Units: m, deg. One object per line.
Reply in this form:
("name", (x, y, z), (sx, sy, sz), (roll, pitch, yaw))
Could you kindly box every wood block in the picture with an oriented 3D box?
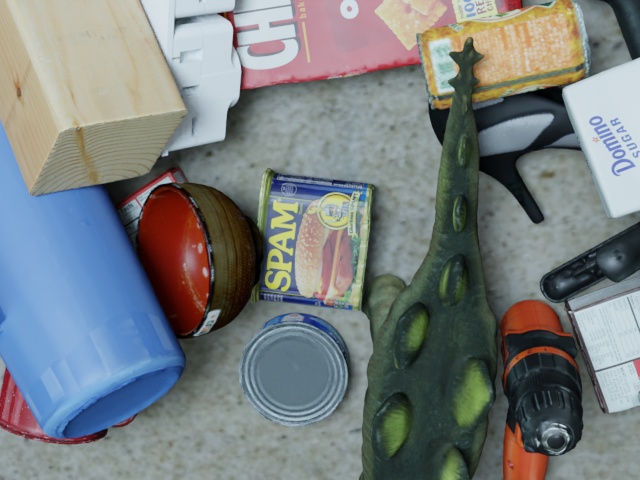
("wood block", (-0.179, -0.146, 0.717), (0.091, 0.090, 0.206), (-44, 66, 53))

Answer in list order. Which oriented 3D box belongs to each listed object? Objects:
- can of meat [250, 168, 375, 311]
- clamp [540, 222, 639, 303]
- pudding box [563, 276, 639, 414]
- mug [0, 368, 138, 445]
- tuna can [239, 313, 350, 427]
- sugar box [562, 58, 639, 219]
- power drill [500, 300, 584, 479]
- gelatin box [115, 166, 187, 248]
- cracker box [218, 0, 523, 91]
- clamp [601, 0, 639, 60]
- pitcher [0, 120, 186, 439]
("can of meat", (-0.005, 0.001, 0.812), (0.084, 0.057, 0.102), (7, 102, 2))
("clamp", (0.256, -0.017, 0.741), (0.210, 0.164, 0.036), (-30, 85, 1))
("pudding box", (0.253, 0.072, 0.806), (0.113, 0.039, 0.090), (-20, 95, 8))
("mug", (-0.193, 0.108, 0.835), (0.117, 0.093, 0.081), (15, 97, 12))
("tuna can", (-0.019, 0.102, 0.844), (0.086, 0.033, 0.086), (1, 101, 6))
("sugar box", (0.254, -0.086, 0.683), (0.176, 0.048, 0.093), (-20, 86, 13))
("power drill", (0.154, 0.157, 0.769), (0.057, 0.184, 0.188), (4, 111, 6))
("gelatin box", (-0.120, -0.002, 0.837), (0.073, 0.030, 0.089), (-32, 96, 12))
("cracker box", (0.030, -0.202, 0.760), (0.214, 0.072, 0.164), (-7, 100, 8))
("clamp", (0.211, -0.184, 0.741), (0.171, 0.039, 0.120), (18, 101, -19))
("pitcher", (-0.203, 0.015, 0.750), (0.149, 0.145, 0.243), (-32, 73, 2))
